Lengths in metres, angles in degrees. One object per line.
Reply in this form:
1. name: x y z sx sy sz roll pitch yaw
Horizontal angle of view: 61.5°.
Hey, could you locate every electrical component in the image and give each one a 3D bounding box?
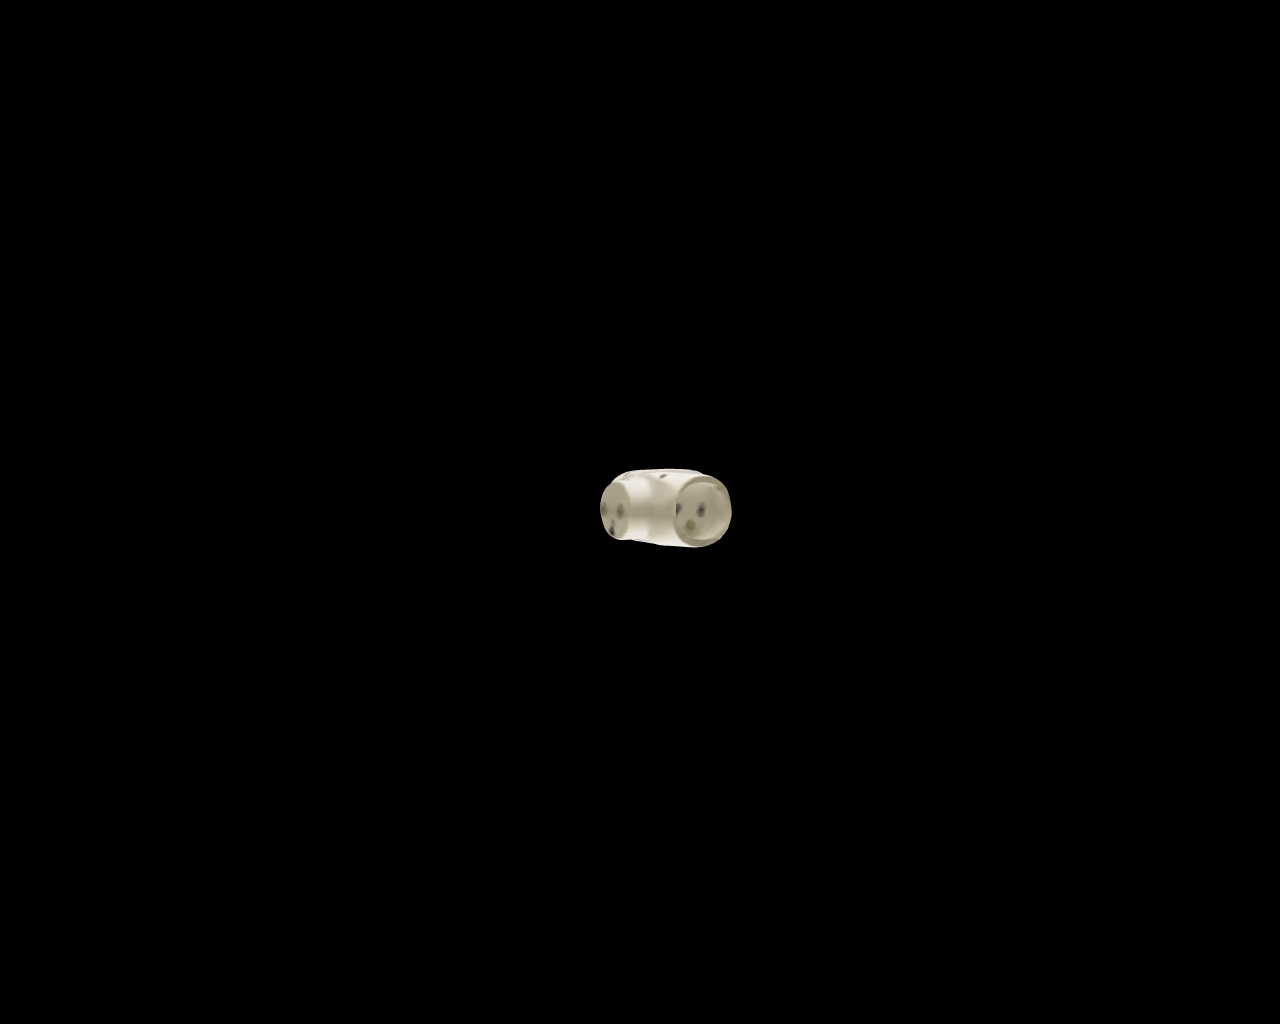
1. electrical component: 0.001 -0.003 0.650 0.079 0.043 0.077 -3 6 -32
